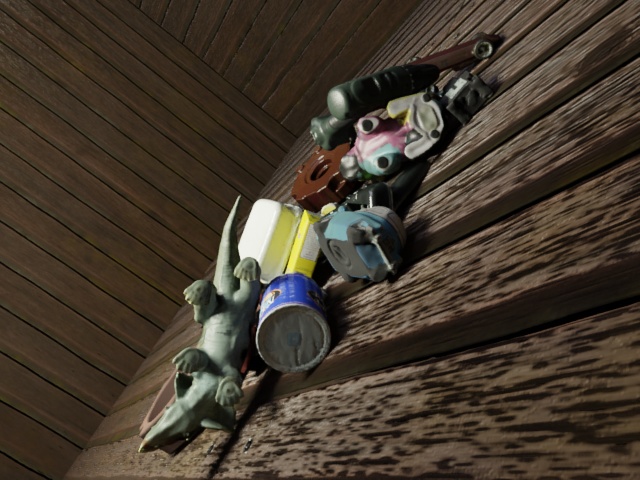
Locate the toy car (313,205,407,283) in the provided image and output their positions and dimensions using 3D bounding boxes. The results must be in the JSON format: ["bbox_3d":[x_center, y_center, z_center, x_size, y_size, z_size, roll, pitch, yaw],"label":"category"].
[{"bbox_3d":[0.068,-0.004,0.770,0.103,0.109,0.162,-38,15,-22],"label":"toy car"}]

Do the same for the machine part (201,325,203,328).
[{"bbox_3d":[-0.190,0.215,1.033,0.039,0.138,0.084,-20,-1,-19],"label":"machine part"}]

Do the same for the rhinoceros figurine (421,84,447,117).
[{"bbox_3d":[0.206,-0.256,1.058,0.112,0.073,0.190,-34,18,26],"label":"rhinoceros figurine"}]

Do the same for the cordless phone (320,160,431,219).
[{"bbox_3d":[0.102,-0.068,0.919,0.184,0.088,0.146,-46,8,-26],"label":"cordless phone"}]

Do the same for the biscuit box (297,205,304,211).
[{"bbox_3d":[-0.106,-0.018,1.391,0.059,0.063,0.203,-38,1,44],"label":"biscuit box"}]

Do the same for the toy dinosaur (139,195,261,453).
[{"bbox_3d":[-0.158,0.147,0.864,0.192,0.131,0.405,119,167,-69],"label":"toy dinosaur"}]

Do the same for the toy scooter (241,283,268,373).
[{"bbox_3d":[-0.155,0.148,0.987,0.075,0.135,0.184,123,160,-52],"label":"toy scooter"}]

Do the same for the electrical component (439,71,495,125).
[{"bbox_3d":[0.245,-0.247,0.924,0.075,0.047,0.119,-49,12,14],"label":"electrical component"}]

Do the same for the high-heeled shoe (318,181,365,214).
[{"bbox_3d":[0.077,-0.121,1.199,0.145,0.086,0.248,2,69,38],"label":"high-heeled shoe"}]

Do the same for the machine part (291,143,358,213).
[{"bbox_3d":[0.014,-0.139,1.145,0.179,0.056,0.179,-33,33,25],"label":"machine part"}]

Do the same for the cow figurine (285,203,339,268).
[{"bbox_3d":[-0.004,-0.004,1.088,0.167,0.068,0.098,-45,-2,18],"label":"cow figurine"}]

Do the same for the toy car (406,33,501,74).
[{"bbox_3d":[0.258,-0.358,1.071,0.202,0.053,0.089,-15,23,17],"label":"toy car"}]

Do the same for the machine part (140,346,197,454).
[{"bbox_3d":[-0.270,0.320,1.111,0.201,0.087,0.201,-46,15,29],"label":"machine part"}]

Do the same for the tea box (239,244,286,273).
[{"bbox_3d":[-0.111,0.052,1.160,0.098,0.068,0.170,-44,46,32],"label":"tea box"}]

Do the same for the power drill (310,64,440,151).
[{"bbox_3d":[0.090,-0.247,1.002,0.232,0.086,0.207,-24,3,-34],"label":"power drill"}]

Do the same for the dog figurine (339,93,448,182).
[{"bbox_3d":[0.129,-0.172,0.994,0.192,0.108,0.219,-26,-3,-2],"label":"dog figurine"}]
